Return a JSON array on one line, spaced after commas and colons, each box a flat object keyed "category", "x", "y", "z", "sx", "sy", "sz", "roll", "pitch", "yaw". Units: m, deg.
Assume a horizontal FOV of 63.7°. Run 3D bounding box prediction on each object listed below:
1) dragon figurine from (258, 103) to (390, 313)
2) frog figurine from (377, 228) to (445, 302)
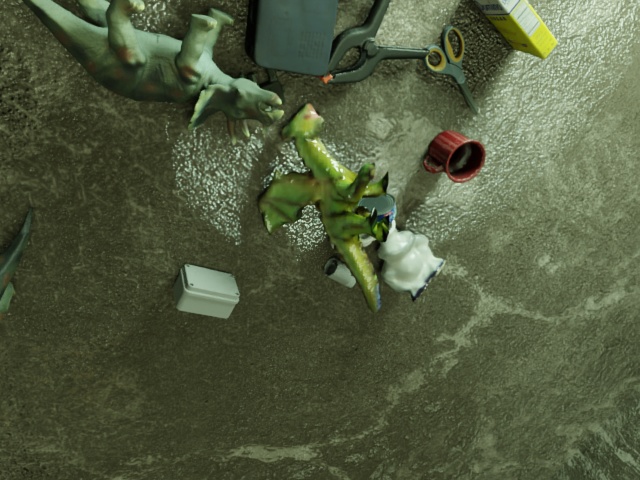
[{"category": "dragon figurine", "x": 0.003, "y": -0.049, "z": 0.978, "sx": 0.243, "sy": 0.124, "sz": 0.404, "roll": 6, "pitch": 111, "yaw": 17}, {"category": "frog figurine", "x": 0.183, "y": 0.039, "z": 1.155, "sx": 0.159, "sy": 0.124, "sz": 0.136, "roll": 40, "pitch": 110, "yaw": 0}]
